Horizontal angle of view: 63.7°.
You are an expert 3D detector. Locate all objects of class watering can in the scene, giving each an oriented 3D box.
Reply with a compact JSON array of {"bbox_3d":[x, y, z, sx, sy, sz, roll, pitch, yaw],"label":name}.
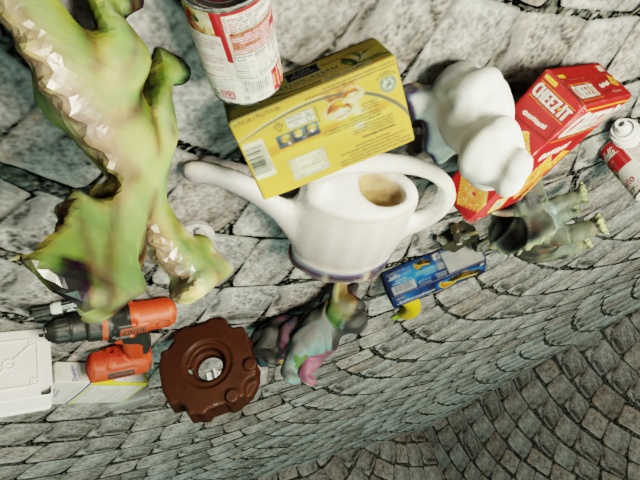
[{"bbox_3d":[0.002,-0.034,0.677,0.348,0.106,0.219,0,143,-12],"label":"watering can"}]

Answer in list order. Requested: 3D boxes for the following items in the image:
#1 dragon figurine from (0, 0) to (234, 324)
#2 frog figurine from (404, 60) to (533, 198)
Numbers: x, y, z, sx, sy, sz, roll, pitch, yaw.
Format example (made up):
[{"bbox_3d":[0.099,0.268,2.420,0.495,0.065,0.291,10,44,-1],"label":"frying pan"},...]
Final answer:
[{"bbox_3d":[-0.161,-0.065,0.370,0.122,0.247,0.403,-20,153,6],"label":"dragon figurine"},{"bbox_3d":[0.182,-0.123,0.566,0.123,0.162,0.134,-23,123,-18],"label":"frog figurine"}]
